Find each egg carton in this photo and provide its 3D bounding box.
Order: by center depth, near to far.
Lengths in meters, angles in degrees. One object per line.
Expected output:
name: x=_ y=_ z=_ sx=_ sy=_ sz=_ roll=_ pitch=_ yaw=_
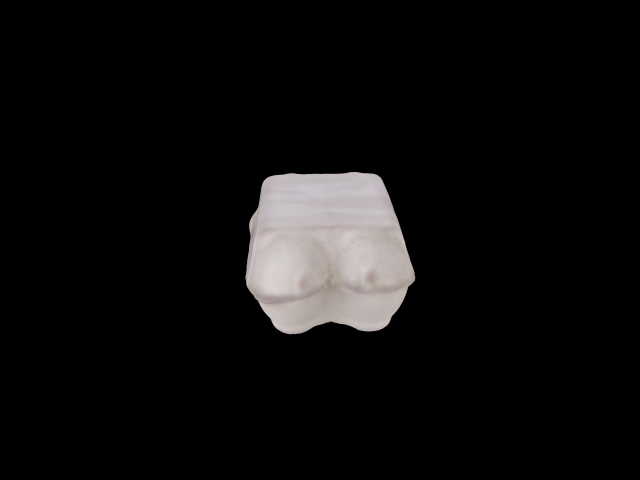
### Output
egg carton: x=0.004 y=0.001 z=0.400 sx=0.107 sy=0.069 sz=0.150 roll=-2 pitch=27 yaw=-3
